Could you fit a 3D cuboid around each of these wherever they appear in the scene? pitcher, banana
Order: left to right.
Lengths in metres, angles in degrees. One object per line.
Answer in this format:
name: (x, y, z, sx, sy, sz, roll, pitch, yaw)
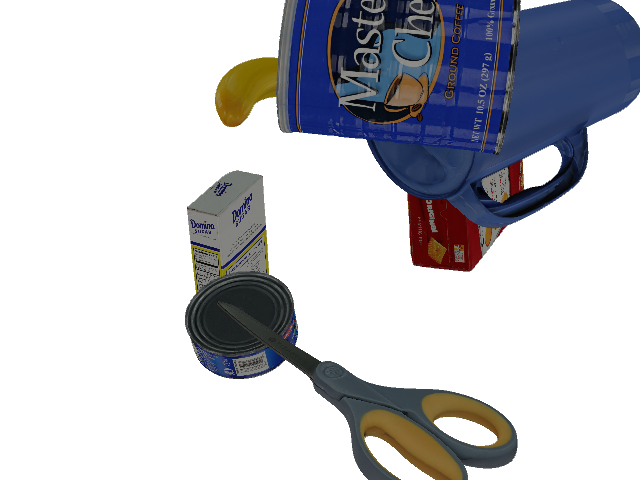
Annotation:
banana: (-0.047, -0.138, 0.969, 0.070, 0.037, 0.197, 36, 26, 19)
pitcher: (0.166, -0.120, 0.895, 0.242, 0.149, 0.145, -22, 35, -33)

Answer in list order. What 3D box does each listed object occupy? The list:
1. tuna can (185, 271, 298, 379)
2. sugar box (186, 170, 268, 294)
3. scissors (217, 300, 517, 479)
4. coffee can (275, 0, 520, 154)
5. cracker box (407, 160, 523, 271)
tuna can: (-0.061, 0.066, 0.836, 0.086, 0.086, 0.034, -5, -45, 5)
sugar box: (-0.096, 0.022, 1.142, 0.048, 0.176, 0.093, 12, 34, 25)
scissors: (0.027, 0.077, 0.579, 0.096, 0.016, 0.202, -8, 31, -28)
coffee can: (0.049, -0.112, 0.677, 0.140, 0.103, 0.103, 7, 1, 5)
cracker box: (0.154, -0.083, 1.124, 0.072, 0.164, 0.213, 4, 22, 25)
